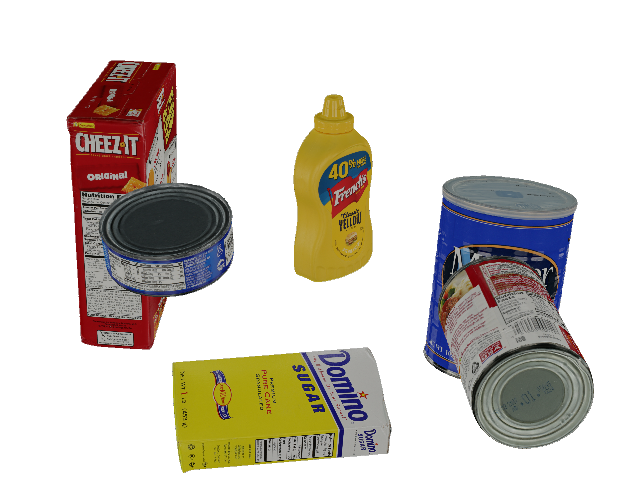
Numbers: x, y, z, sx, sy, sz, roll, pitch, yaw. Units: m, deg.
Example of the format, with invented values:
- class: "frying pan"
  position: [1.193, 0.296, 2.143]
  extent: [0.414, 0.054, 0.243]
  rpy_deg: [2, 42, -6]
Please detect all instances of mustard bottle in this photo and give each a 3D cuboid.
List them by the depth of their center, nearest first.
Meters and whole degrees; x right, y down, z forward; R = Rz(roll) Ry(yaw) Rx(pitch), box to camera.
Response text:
- class: "mustard bottle"
  position: [0.014, -0.058, 1.117]
  extent: [0.096, 0.192, 0.058]
  rpy_deg: [-22, 31, -39]

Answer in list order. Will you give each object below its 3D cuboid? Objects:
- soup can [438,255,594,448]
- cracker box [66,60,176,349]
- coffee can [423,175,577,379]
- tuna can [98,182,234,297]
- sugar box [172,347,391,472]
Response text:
- class: "soup can"
  position: [0.109, 0.061, 0.609]
  extent: [0.068, 0.068, 0.102]
  rpy_deg: [0, 27, -5]
- class: "cracker box"
  position: [-0.173, -0.035, 0.954]
  extent: [0.072, 0.214, 0.164]
  rpy_deg: [3, 26, 0]
- class: "coffee can"
  position: [0.139, 0.029, 0.837]
  extent: [0.103, 0.140, 0.103]
  rpy_deg: [4, 17, -2]
- class: "tuna can"
  position: [-0.099, -0.001, 0.695]
  extent: [0.086, 0.034, 0.086]
  rpy_deg: [-1, 35, 1]
- class: "sugar box"
  position: [-0.035, 0.141, 0.904]
  extent: [0.176, 0.048, 0.093]
  rpy_deg: [-6, 41, -6]
